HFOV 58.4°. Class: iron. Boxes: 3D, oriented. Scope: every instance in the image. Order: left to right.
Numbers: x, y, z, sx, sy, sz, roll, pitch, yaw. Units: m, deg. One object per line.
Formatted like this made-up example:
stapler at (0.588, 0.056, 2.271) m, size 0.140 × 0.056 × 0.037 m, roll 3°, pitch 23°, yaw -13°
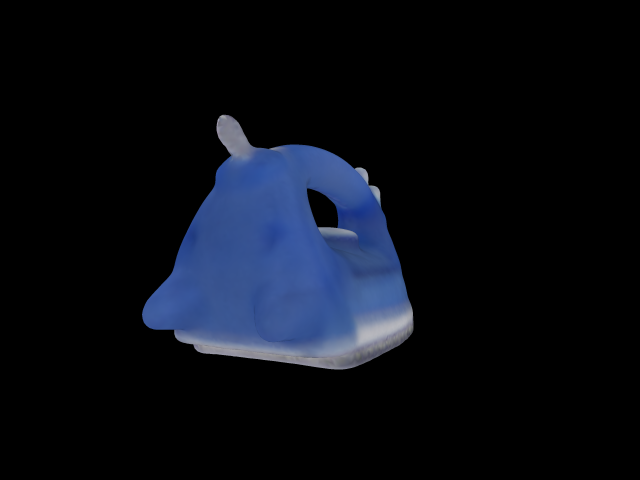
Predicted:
iron at (0.004, 0.001, 0.400) m, size 0.118 × 0.141 × 0.259 m, roll 1°, pitch 3°, yaw 28°
